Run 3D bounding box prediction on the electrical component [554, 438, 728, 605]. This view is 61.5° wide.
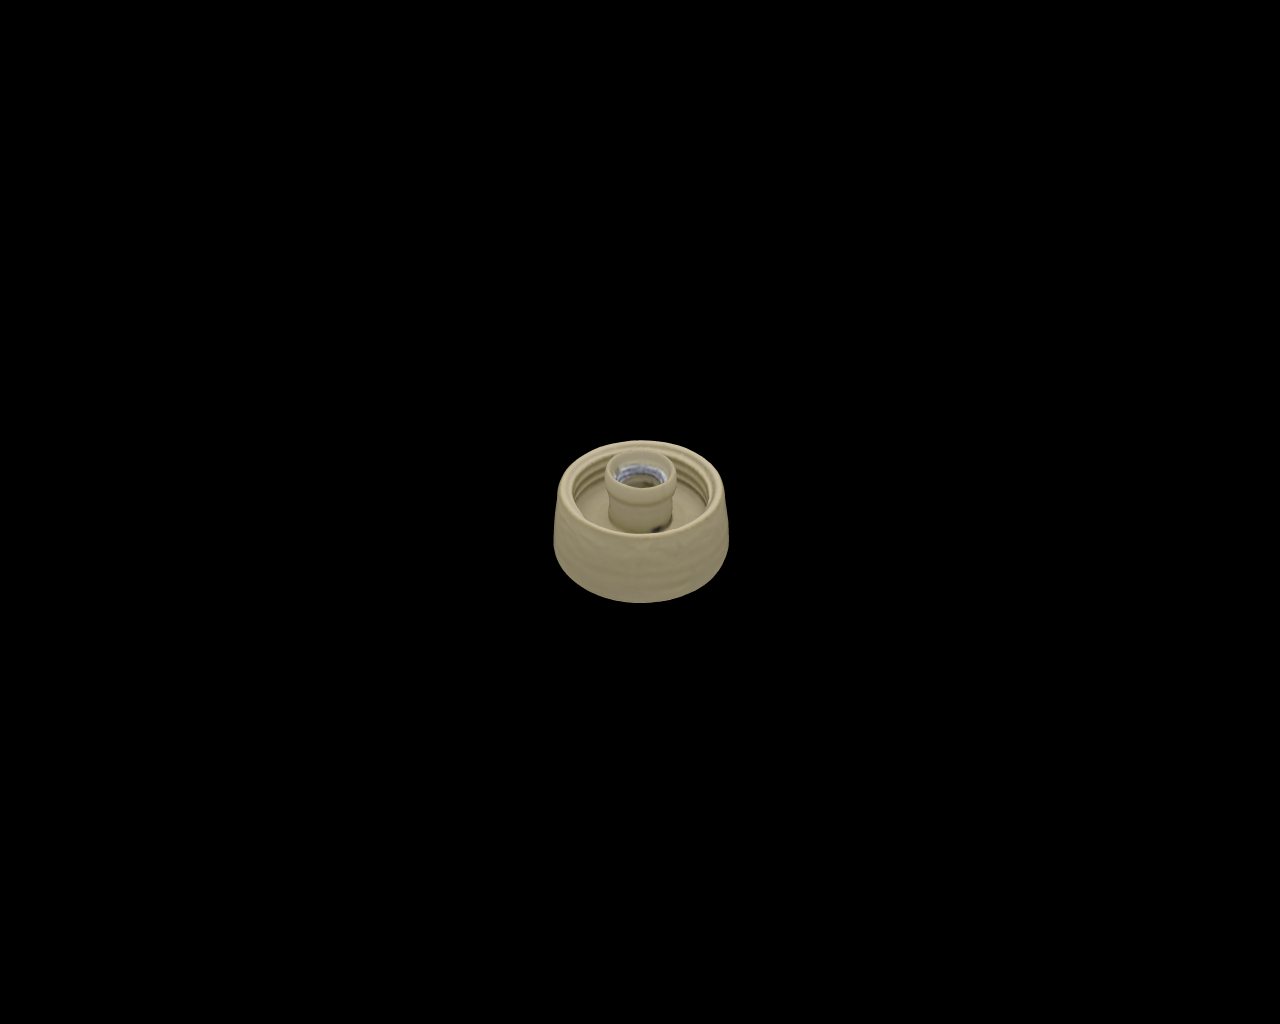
[{"bbox_3d":[0.001,-0.003,0.650,0.108,0.060,0.108,0,38,0],"label":"electrical component"}]
